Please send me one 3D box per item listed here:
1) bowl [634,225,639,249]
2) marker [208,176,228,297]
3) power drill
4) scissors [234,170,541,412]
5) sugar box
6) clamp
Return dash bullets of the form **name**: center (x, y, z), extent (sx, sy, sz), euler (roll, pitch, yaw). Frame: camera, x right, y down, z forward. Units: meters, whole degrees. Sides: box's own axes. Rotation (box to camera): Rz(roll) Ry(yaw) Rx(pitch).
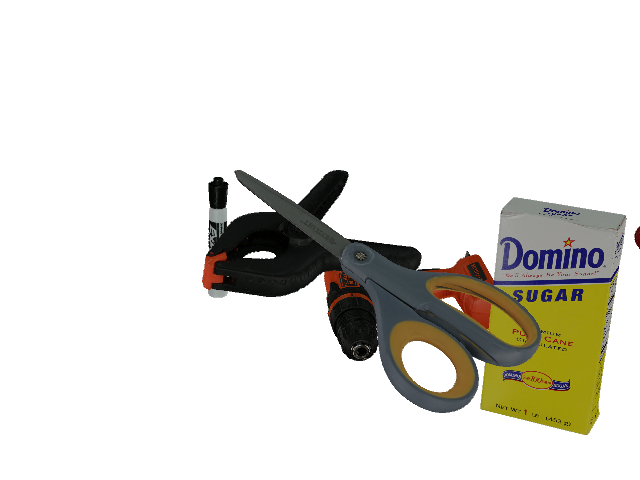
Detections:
- **bowl**: center (0.418, 0.026, 1.147), extent (0.162, 0.055, 0.162), euler (-1, 25, 0)
- **marker**: center (-0.099, -0.003, 1.025), extent (0.020, 0.121, 0.020), euler (2, 23, -1)
- **power drill**: center (0.100, 0.070, 1.187), extent (0.187, 0.057, 0.184), euler (-3, 28, -5)
- **scissors**: center (0.020, 0.028, 0.583), extent (0.202, 0.016, 0.096), euler (23, 51, 13)
- **sugar box**: center (0.184, 0.060, 0.852), extent (0.093, 0.176, 0.048), euler (10, 23, 23)
- **clamp**: center (-0.018, -0.005, 0.840), extent (0.171, 0.039, 0.120), euler (-9, 40, -25)
